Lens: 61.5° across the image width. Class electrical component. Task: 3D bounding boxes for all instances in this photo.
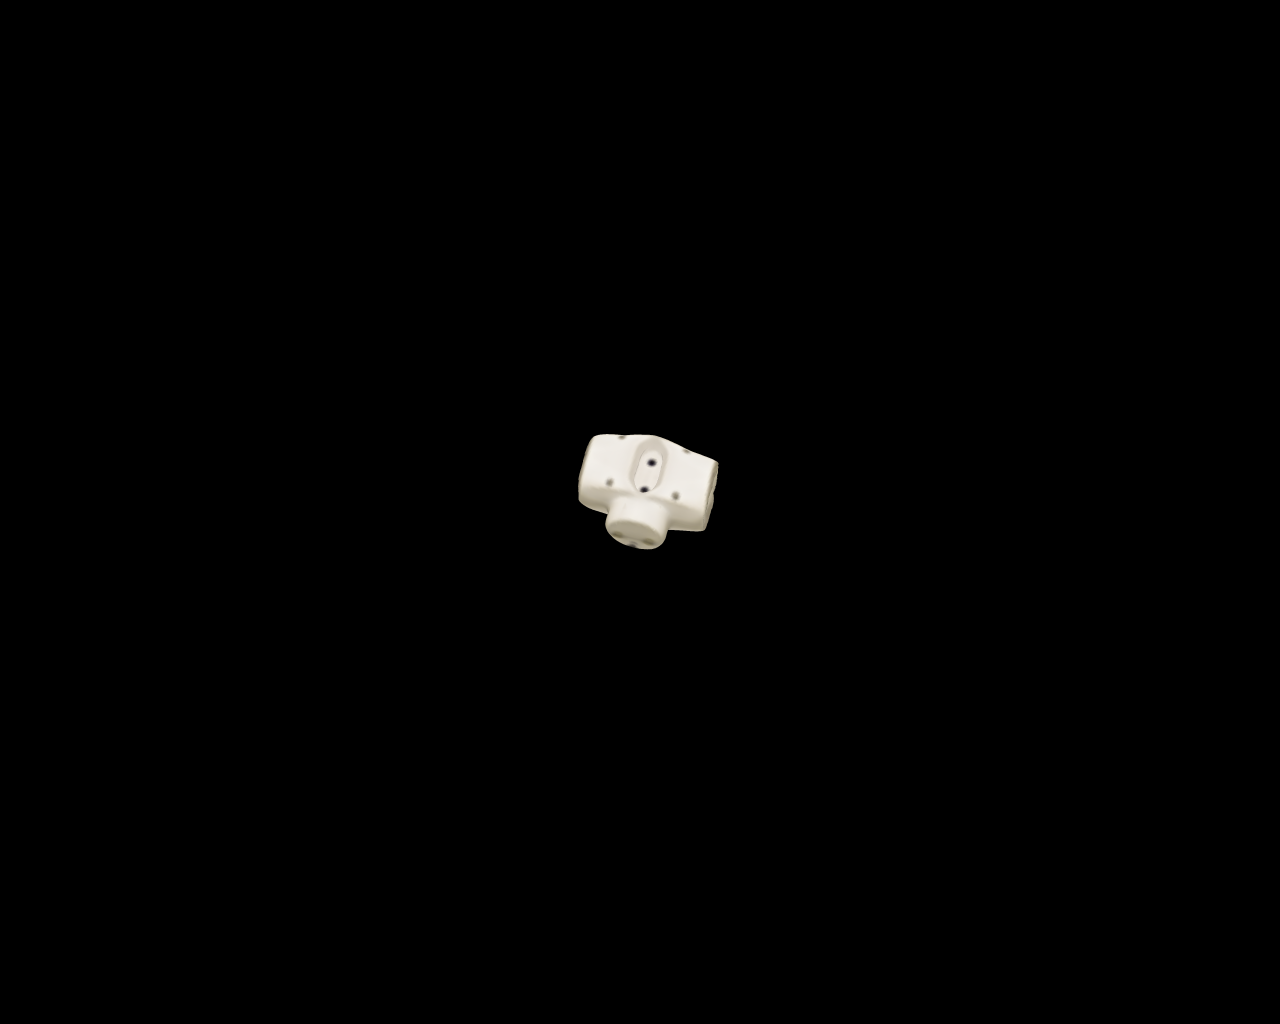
[{"bbox_3d":[0.001,-0.003,0.650,0.077,0.079,0.043,14,-26,7],"label":"electrical component"}]
